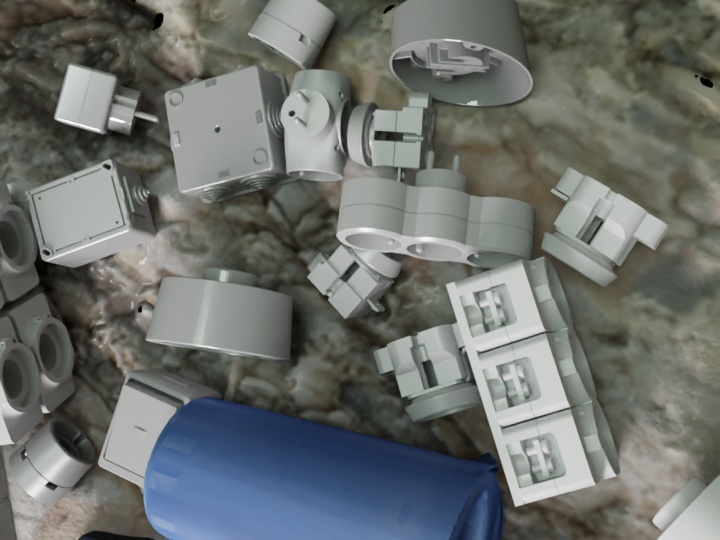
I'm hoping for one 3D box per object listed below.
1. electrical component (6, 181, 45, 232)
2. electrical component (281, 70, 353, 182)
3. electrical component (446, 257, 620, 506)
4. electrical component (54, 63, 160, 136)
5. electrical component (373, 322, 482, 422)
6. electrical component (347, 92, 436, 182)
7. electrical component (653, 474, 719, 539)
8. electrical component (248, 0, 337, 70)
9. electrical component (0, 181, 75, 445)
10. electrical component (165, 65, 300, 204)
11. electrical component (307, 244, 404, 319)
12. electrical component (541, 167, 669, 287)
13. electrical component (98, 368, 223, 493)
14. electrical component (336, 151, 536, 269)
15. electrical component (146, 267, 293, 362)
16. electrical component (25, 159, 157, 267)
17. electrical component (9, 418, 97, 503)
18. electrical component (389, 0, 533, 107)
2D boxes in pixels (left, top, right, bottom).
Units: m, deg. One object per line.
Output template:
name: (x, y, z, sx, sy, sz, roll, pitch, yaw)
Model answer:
electrical component: (-0.322, -0.023, 0.918, 0.138, 0.052, 0.073, -14, 82, 19)
electrical component: (-0.035, -0.111, 0.799, 0.044, 0.079, 0.077, 3, 84, 14)
electrical component: (0.120, 0.072, 0.725, 0.062, 0.089, 0.150, -20, 80, 18)
electrical component: (-0.202, -0.133, 0.878, 0.077, 0.066, 0.047, 15, 92, -8)
electrical component: (0.055, 0.074, 0.768, 0.078, 0.058, 0.057, -20, 77, 18)
electrical component: (0.023, -0.099, 0.796, 0.055, 0.048, 0.066, 6, 99, 18)
electrical component: (0.220, 0.165, 0.675, 0.060, 0.108, 0.108, 44, 102, 24)
electrical component: (-0.050, -0.187, 0.826, 0.055, 0.055, 0.047, 32, 94, 19)
electrical component: (-0.293, 0.034, 0.844, 0.060, 0.105, 0.186, -10, 105, 16)
electrical component: (-0.101, -0.106, 0.842, 0.100, 0.048, 0.099, -12, 82, 20)
electrical component: (0.000, 0.000, 0.800, 0.066, 0.048, 0.055, 47, 110, 17)
electrical component: (0.161, -0.025, 0.734, 0.078, 0.058, 0.057, 34, 96, 19)
electrical component: (-0.160, 0.131, 0.843, 0.062, 0.061, 0.096, 20, 94, 21)
electrical component: (0.056, -0.048, 0.757, 0.138, 0.052, 0.073, 8, 75, -6)
electrical component: (-0.102, 0.031, 0.805, 0.108, 0.108, 0.060, 6, 83, 21)
electrical component: (-0.211, -0.046, 0.877, 0.096, 0.061, 0.061, -19, 80, 11)
electrical component: (-0.250, 0.154, 0.879, 0.047, 0.055, 0.055, -44, 73, 9)
electrical component: (0.070, -0.155, 0.757, 0.099, 0.099, 0.064, -7, 78, 20)
